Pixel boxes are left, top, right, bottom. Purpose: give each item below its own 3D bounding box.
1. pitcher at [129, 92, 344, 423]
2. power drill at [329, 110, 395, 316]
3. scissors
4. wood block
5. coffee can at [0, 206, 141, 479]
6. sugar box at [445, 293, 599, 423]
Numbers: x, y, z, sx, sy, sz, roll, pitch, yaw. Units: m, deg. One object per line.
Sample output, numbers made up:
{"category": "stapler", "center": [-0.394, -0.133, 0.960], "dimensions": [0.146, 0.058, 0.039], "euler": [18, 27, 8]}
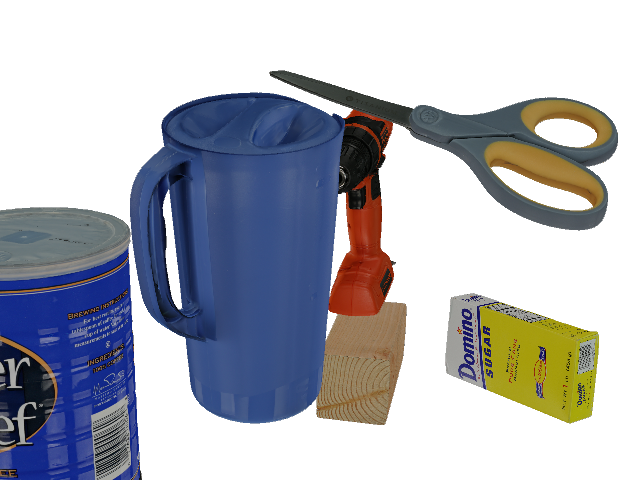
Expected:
{"category": "pitcher", "center": [-0.059, 0.019, 0.819], "dimensions": [0.149, 0.243, 0.145], "euler": [1, 26, -1]}
{"category": "power drill", "center": [0.036, -0.026, 1.028], "dimensions": [0.057, 0.188, 0.184], "euler": [5, 23, 13]}
{"category": "scissors", "center": [0.077, -0.072, 0.595], "dimensions": [0.202, 0.016, 0.096], "euler": [34, 57, 23]}
{"category": "wood block", "center": [0.058, 0.155, 1.411], "dimensions": [0.091, 0.090, 0.206], "euler": [5, 18, 9]}
{"category": "coffee can", "center": [-0.145, 0.063, 0.542], "dimensions": [0.103, 0.140, 0.103], "euler": [0, 17, 0]}
{"category": "sugar box", "center": [0.212, 0.122, 1.145], "dimensions": [0.048, 0.093, 0.177], "euler": [-8, 16, -41]}
